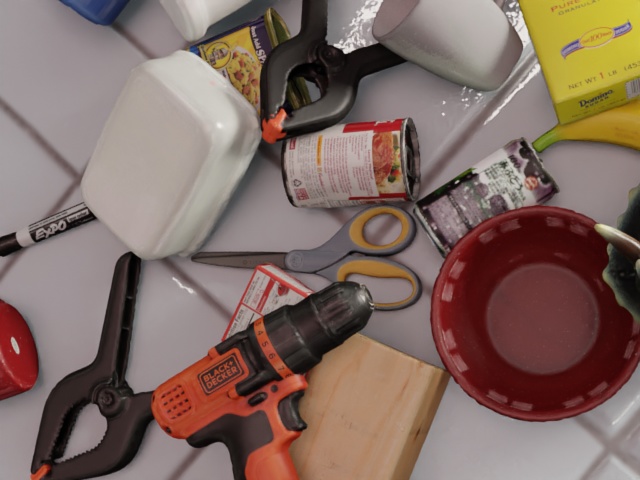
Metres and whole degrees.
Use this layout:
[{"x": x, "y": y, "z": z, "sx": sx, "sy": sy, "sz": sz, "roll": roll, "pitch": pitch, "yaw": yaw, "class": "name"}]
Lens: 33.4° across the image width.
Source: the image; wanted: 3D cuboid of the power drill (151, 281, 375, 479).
[{"x": -0.011, "y": 0.142, "z": 0.756, "sx": 0.184, "sy": 0.057, "sz": 0.188, "roll": -32, "pitch": 70, "yaw": 13, "class": "power drill"}]

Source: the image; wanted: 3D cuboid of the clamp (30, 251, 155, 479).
[{"x": -0.163, "y": 0.137, "z": 0.905, "sx": 0.165, "sy": 0.036, "sz": 0.210, "roll": 38, "pitch": 94, "yaw": 17, "class": "clamp"}]

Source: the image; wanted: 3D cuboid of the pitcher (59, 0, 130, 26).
[{"x": -0.168, "y": -0.319, "z": 0.944, "sx": 0.145, "sy": 0.149, "sz": 0.243, "roll": 37, "pitch": 95, "yaw": 3, "class": "pitcher"}]

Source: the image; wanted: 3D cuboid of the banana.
[{"x": 0.267, "y": -0.062, "z": 0.820, "sx": 0.198, "sy": 0.037, "sz": 0.070, "roll": 27, "pitch": 106, "yaw": 19, "class": "banana"}]

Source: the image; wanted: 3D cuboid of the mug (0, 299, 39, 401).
[{"x": -0.299, "y": 0.095, "z": 0.932, "sx": 0.081, "sy": 0.093, "sz": 0.117, "roll": -19, "pitch": 41, "yaw": 7, "class": "mug"}]

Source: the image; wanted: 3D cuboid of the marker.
[{"x": -0.242, "y": -0.012, "z": 0.962, "sx": 0.121, "sy": 0.020, "sz": 0.020, "roll": -21, "pitch": 76, "yaw": 11, "class": "marker"}]

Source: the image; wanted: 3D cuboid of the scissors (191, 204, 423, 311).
[{"x": -0.006, "y": 0.001, "z": 0.894, "sx": 0.202, "sy": 0.016, "sz": 0.096, "roll": 18, "pitch": 88, "yaw": 17, "class": "scissors"}]

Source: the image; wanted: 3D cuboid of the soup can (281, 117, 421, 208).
[{"x": 0.026, "y": -0.062, "z": 0.869, "sx": 0.102, "sy": 0.068, "sz": 0.068, "roll": -3, "pitch": 80, "yaw": 16, "class": "soup can"}]

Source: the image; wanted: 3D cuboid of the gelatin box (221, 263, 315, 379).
[{"x": -0.027, "y": 0.071, "z": 0.875, "sx": 0.089, "sy": 0.030, "sz": 0.073, "roll": 29, "pitch": 103, "yaw": 18, "class": "gelatin box"}]

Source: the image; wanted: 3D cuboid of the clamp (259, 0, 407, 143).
[{"x": -0.002, "y": -0.152, "z": 0.864, "sx": 0.120, "sy": 0.039, "sz": 0.171, "roll": 41, "pitch": 62, "yaw": 9, "class": "clamp"}]

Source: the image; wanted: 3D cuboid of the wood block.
[{"x": 0.017, "y": 0.179, "z": 0.820, "sx": 0.090, "sy": 0.090, "sz": 0.206, "roll": 22, "pitch": 87, "yaw": 18, "class": "wood block"}]

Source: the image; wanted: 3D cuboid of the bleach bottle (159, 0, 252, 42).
[{"x": -0.027, "y": -0.271, "z": 0.898, "sx": 0.250, "sy": 0.068, "sz": 0.102, "roll": -31, "pitch": 83, "yaw": -11, "class": "bleach bottle"}]

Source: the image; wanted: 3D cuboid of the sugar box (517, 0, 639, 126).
[{"x": 0.204, "y": -0.185, "z": 0.834, "sx": 0.093, "sy": 0.048, "sz": 0.176, "roll": -19, "pitch": 66, "yaw": 12, "class": "sugar box"}]

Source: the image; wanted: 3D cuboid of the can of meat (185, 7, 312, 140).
[{"x": -0.060, "y": -0.133, "z": 0.911, "sx": 0.084, "sy": 0.057, "sz": 0.102, "roll": -20, "pitch": 77, "yaw": 13, "class": "can of meat"}]

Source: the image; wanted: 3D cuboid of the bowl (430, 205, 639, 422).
[{"x": 0.168, "y": 0.058, "z": 0.815, "sx": 0.162, "sy": 0.055, "sz": 0.162, "roll": -3, "pitch": 80, "yaw": 15, "class": "bowl"}]
